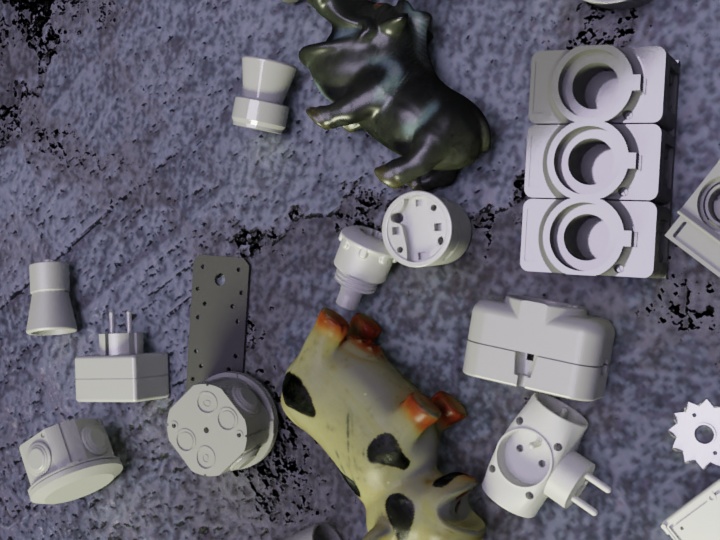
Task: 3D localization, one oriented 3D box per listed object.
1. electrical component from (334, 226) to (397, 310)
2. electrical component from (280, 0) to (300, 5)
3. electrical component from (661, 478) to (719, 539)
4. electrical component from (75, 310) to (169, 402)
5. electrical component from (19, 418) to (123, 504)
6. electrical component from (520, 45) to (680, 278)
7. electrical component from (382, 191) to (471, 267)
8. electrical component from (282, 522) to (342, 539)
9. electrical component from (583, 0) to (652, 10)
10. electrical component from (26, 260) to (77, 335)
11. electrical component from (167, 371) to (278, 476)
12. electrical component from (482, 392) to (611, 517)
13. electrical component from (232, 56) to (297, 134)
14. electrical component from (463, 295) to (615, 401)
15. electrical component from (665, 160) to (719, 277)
[{"bbox_3d":[0.000,0.000,0.822,0.048,0.048,0.062,29,109,25],"label":"electrical component"},{"bbox_3d":[-0.004,-0.292,0.819,0.186,0.060,0.105,-21,80,25],"label":"electrical component"},{"bbox_3d":[0.245,0.162,0.687,0.096,0.061,0.061,-48,68,28],"label":"electrical component"},{"bbox_3d":[-0.205,0.073,0.923,0.066,0.047,0.076,-3,88,27],"label":"electrical component"},{"bbox_3d":[-0.250,0.165,0.927,0.080,0.080,0.051,-33,69,23],"label":"electrical component"},{"bbox_3d":[0.162,-0.071,0.729,0.089,0.062,0.150,3,91,27],"label":"electrical component"},{"bbox_3d":[0.051,-0.029,0.794,0.055,0.047,0.055,-1,89,27],"label":"electrical component"},{"bbox_3d":[-0.055,0.233,0.845,0.081,0.043,0.043,-30,76,24],"label":"electrical component"},{"bbox_3d":[0.173,-0.227,0.725,0.099,0.064,0.099,0,89,27],"label":"electrical component"},{"bbox_3d":[-0.278,0.024,0.966,0.044,0.044,0.065,-9,80,27],"label":"electrical component"},{"bbox_3d":[-0.111,0.124,0.868,0.080,0.051,0.080,2,94,24],"label":"electrical component"},{"bbox_3d":[0.136,0.139,0.748,0.079,0.044,0.077,33,104,26],"label":"electrical component"},{"bbox_3d":[-0.077,-0.140,0.863,0.045,0.045,0.055,14,96,27],"label":"electrical component"},{"bbox_3d":[0.125,0.051,0.750,0.095,0.054,0.059,11,94,27],"label":"electrical component"},{"bbox_3d":[0.267,-0.015,0.674,0.121,0.063,0.078,42,107,21],"label":"electrical component"}]
